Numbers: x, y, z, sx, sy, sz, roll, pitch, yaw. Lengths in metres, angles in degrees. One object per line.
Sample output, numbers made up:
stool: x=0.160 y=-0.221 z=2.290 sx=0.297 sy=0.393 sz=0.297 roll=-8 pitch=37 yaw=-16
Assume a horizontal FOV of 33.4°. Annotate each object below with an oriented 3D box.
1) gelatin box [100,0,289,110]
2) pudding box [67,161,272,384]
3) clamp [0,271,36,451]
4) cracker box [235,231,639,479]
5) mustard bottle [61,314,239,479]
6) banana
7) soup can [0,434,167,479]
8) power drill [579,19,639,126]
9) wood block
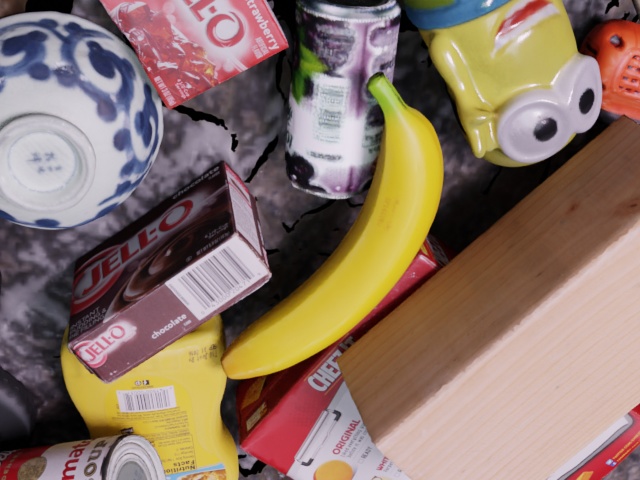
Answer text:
gelatin box: x=-0.069 y=-0.123 z=0.549 sx=0.073 sy=0.030 sz=0.089 roll=-27 pitch=120 yaw=6
pudding box: x=-0.085 y=0.016 z=0.589 sx=0.113 sy=0.090 sz=0.039 roll=-32 pitch=120 yaw=8
clamp: x=-0.213 y=0.083 z=0.636 sx=0.120 sy=0.039 sz=0.171 roll=-22 pitch=126 yaw=9
cracker box: x=0.078 y=0.106 z=0.676 sx=0.213 sy=0.072 sz=0.164 roll=35 pitch=107 yaw=-23
mustard bottle: x=-0.100 y=0.133 z=0.669 sx=0.096 sy=0.058 sz=0.192 roll=-5 pitch=119 yaw=-4
banana: x=0.015 y=0.005 z=0.574 sx=0.069 sy=0.037 sz=0.198 roll=24 pitch=114 yaw=-9
soup can: x=-0.148 y=0.151 z=0.614 sx=0.102 sy=0.068 sz=0.068 roll=-11 pitch=122 yaw=21
power drill: x=0.211 y=-0.025 z=0.634 sx=0.184 sy=0.057 sz=0.188 roll=14 pitch=113 yaw=-13
wood block: x=0.120 y=0.043 z=0.562 sx=0.206 sy=0.090 sz=0.090 roll=-42 pitch=116 yaw=7
